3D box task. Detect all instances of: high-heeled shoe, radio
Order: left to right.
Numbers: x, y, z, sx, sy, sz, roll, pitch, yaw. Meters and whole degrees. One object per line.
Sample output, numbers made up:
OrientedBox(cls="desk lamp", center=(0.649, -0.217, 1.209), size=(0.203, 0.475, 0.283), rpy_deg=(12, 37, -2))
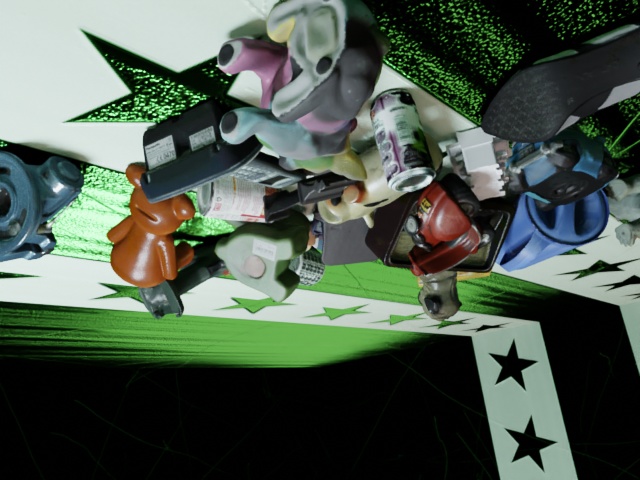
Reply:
OrientedBox(cls="radio", center=(0.197, -0.023, 0.863), size=(0.229, 0.073, 0.131), rpy_deg=(4, 116, -30))
OrientedBox(cls="high-heeled shoe", center=(0.300, -0.180, 0.587), size=(0.145, 0.086, 0.249), rpy_deg=(-31, -169, -25))

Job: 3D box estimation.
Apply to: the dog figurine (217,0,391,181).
OrientedBox(cls="dog figurine", center=(0.010, -0.131, 0.537), size=(0.192, 0.108, 0.219), rpy_deg=(-20, 162, 28))

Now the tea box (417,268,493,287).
OrientedBox(cls="tea box", center=(0.302, 0.054, 1.228), size=(0.170, 0.068, 0.098), rpy_deg=(-10, 162, 7))

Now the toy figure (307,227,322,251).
OrientedBox(cls="toy figure", center=(-0.002, -0.005, 0.972), size=(0.154, 0.058, 0.064), rpy_deg=(0, 142, -15))

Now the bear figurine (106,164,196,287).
OrientedBox(cls="bear figurine", center=(-0.236, -0.027, 0.779), size=(0.120, 0.132, 0.195), rpy_deg=(29, 122, -1))

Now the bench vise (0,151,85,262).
OrientedBox(cls="bench vise", center=(-0.410, -0.028, 0.635), size=(0.224, 0.129, 0.240), rpy_deg=(-22, 174, 20))

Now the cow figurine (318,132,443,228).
OrientedBox(cls="cow figurine", center=(0.077, -0.080, 0.732), size=(0.195, 0.085, 0.127), rpy_deg=(-28, 161, 31))

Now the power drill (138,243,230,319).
OrientedBox(cls="power drill", center=(-0.198, 0.052, 0.939), size=(0.232, 0.085, 0.207), rpy_deg=(-11, -158, 40))

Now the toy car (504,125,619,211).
OrientedBox(cls="toy car", center=(0.300, -0.108, 0.695), size=(0.161, 0.103, 0.109), rpy_deg=(11, 148, -36))

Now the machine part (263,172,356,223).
OrientedBox(cls="machine part", center=(-0.018, -0.058, 0.682), size=(0.139, 0.039, 0.084), rpy_deg=(-17, -171, 45))

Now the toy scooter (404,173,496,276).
OrientedBox(cls="toy scooter", center=(0.170, -0.008, 0.761), size=(0.135, 0.075, 0.183), rpy_deg=(-37, 142, 10))

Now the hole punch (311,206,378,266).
OrientedBox(cls="hole punch", center=(0.047, -0.031, 0.891), size=(0.142, 0.092, 0.115), rpy_deg=(-2, 127, -13))

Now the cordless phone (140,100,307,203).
OrientedBox(cls="cordless phone", center=(-0.112, -0.086, 0.663), size=(0.147, 0.088, 0.184), rpy_deg=(-17, 165, 27))

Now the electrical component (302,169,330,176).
OrientedBox(cls="electrical component", center=(-0.014, -0.104, 0.728), size=(0.063, 0.021, 0.094), rpy_deg=(-3, 161, -8))

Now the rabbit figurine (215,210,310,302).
OrientedBox(cls="rabbit figurine", center=(-0.082, 0.005, 0.857), size=(0.159, 0.121, 0.170), rpy_deg=(10, -155, 16))

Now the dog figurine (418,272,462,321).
OrientedBox(cls="dog figurine", center=(0.202, 0.043, 0.974), size=(0.121, 0.190, 0.172), rpy_deg=(-19, 156, 31))

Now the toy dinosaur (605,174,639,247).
OrientedBox(cls="toy dinosaur", center=(0.572, -0.101, 0.810), size=(0.192, 0.131, 0.404), rpy_deg=(-14, 160, -19))
